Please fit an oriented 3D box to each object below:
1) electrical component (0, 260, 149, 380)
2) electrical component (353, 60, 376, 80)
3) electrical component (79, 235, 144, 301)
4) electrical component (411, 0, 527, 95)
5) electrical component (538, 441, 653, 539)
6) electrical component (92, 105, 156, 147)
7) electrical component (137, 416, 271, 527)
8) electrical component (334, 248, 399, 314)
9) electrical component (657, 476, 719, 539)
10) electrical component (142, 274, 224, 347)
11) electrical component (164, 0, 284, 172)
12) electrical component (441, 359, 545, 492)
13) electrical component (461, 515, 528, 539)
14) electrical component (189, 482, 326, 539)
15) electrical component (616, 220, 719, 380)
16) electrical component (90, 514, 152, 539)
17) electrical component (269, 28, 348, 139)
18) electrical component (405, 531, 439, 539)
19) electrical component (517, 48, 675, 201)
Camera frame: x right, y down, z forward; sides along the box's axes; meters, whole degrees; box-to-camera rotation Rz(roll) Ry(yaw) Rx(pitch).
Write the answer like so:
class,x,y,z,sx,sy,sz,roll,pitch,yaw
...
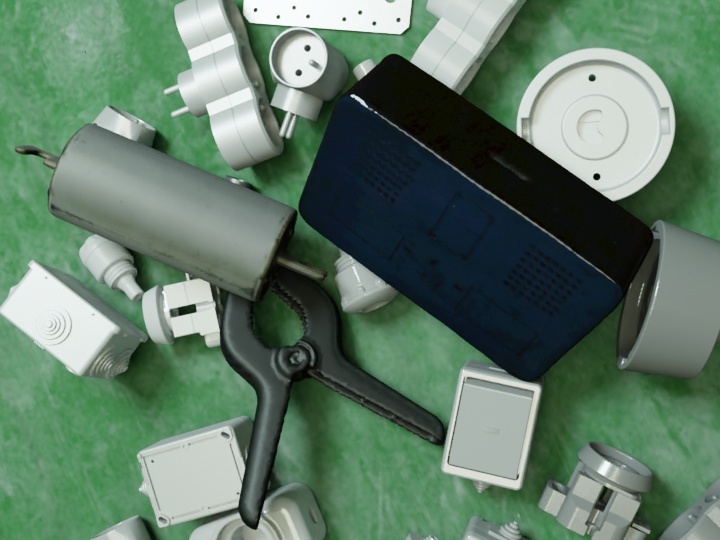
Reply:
class,x,y,z,sx,sy,sz,roll,pitch,yaw
electrical component,-0.223,0.042,0.840,0.100,0.099,0.048,37,86,8
electrical component,0.017,-0.129,0.813,0.043,0.043,0.062,-32,85,11
electrical component,-0.195,0.000,0.860,0.035,0.035,0.061,-45,72,9
electrical component,0.074,-0.197,0.794,0.074,0.052,0.138,36,98,8
electrical component,0.179,0.163,0.787,0.078,0.058,0.057,25,100,9
electrical component,-0.184,-0.078,0.854,0.079,0.044,0.077,30,97,9
electrical component,-0.126,0.158,0.844,0.096,0.061,0.061,-18,89,11
electrical component,0.000,0.000,0.822,0.048,0.048,0.062,-25,78,11
electrical component,0.257,0.209,0.771,0.138,0.052,0.073,-45,84,3
electrical component,-0.139,0.032,0.850,0.055,0.048,0.066,-12,90,4
electrical component,-0.116,-0.141,0.832,0.074,0.052,0.138,-20,85,12
electrical component,0.097,0.121,0.799,0.062,0.061,0.096,12,94,10
electrical component,0.096,0.233,0.804,0.062,0.061,0.096,25,97,9
electrical component,-0.081,0.209,0.838,0.095,0.059,0.053,-23,88,11
electrical component,0.224,0.025,0.749,0.060,0.108,0.108,14,95,4
electrical component,-0.197,0.250,0.870,0.079,0.043,0.077,-26,87,10
electrical component,-0.044,-0.137,0.807,0.044,0.077,0.079,21,96,9
electrical component,0.035,0.237,0.825,0.043,0.043,0.081,35,98,8
electrical component,0.169,-0.101,0.776,0.108,0.060,0.108,0,93,11
